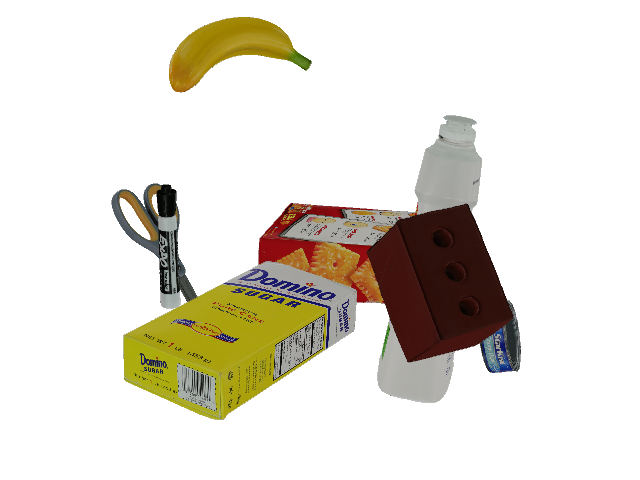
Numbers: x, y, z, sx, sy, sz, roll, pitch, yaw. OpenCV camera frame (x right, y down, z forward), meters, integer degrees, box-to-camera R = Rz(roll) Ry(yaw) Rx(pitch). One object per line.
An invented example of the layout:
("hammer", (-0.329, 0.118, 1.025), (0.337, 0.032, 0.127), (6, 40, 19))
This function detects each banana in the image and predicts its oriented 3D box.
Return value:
("banana", (-0.087, -0.186, 1.039), (0.070, 0.037, 0.197), (44, 38, 20))

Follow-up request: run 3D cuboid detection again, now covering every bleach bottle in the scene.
("bleach bottle", (0.103, 0.012, 0.951), (0.068, 0.251, 0.102), (11, 19, 8))

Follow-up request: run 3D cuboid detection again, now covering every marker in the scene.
("marker", (-0.143, 0.006, 1.002), (0.020, 0.121, 0.020), (1, 22, 0))

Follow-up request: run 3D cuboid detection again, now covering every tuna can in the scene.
("tuna can", (0.217, 0.117, 1.289), (0.034, 0.086, 0.086), (-8, -3, 20))

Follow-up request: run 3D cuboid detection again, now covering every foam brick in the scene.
("foam brick", (0.071, 0.027, 0.646), (0.052, 0.078, 0.051), (-13, -16, -26))

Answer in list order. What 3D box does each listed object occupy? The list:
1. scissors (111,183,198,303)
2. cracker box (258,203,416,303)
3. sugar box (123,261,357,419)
("scissors", (-0.160, 0.016, 1.216), (0.016, 0.201, 0.096), (-28, 17, 37))
("cracker box", (0.053, 0.016, 1.147), (0.214, 0.072, 0.164), (5, 15, 9))
("sugar box", (-0.057, 0.070, 0.816), (0.093, 0.048, 0.175), (18, 29, 29))
